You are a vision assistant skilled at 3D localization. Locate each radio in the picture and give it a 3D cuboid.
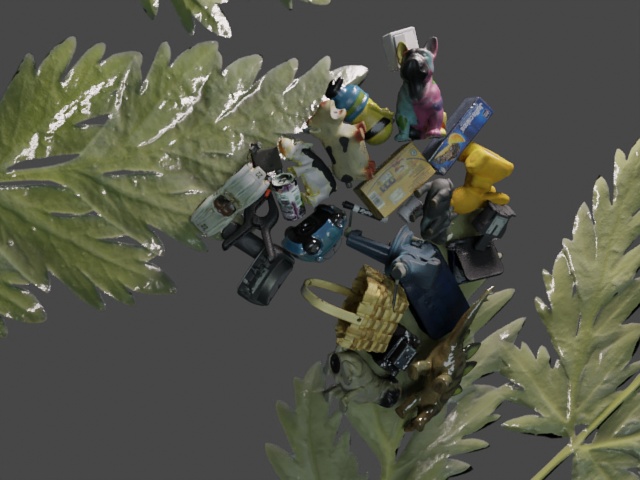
[{"bbox_3d":[0.277,0.129,1.354,0.131,0.073,0.229,-33,105,-6],"label":"radio"}]

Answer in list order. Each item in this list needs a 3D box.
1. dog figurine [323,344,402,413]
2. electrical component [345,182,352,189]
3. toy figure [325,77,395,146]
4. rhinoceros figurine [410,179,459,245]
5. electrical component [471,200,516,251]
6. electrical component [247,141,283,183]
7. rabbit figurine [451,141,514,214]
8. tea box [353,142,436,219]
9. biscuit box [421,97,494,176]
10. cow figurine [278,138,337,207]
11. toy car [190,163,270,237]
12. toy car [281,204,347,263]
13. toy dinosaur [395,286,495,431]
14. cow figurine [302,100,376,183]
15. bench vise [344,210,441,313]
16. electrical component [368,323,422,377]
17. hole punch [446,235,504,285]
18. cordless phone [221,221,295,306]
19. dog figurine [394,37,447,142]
[{"bbox_3d":[0.118,0.337,1.348,0.190,0.121,0.172,-1,104,-28],"label":"dog figurine"},{"bbox_3d":[0.070,-0.172,1.269,0.063,0.021,0.094,-23,104,-10],"label":"electrical component"},{"bbox_3d":[0.089,-0.289,1.224,0.180,0.082,0.089,31,103,-22],"label":"toy figure"},{"bbox_3d":[0.277,-0.064,1.284,0.112,0.073,0.190,-33,138,-25],"label":"rhinoceros figurine"},{"bbox_3d":[0.416,-0.033,1.316,0.075,0.048,0.119,10,124,-20],"label":"electrical component"},{"bbox_3d":[-0.124,-0.172,1.208,0.078,0.045,0.102,-12,103,-11],"label":"electrical component"},{"bbox_3d":[0.384,-0.137,1.325,0.162,0.122,0.173,23,108,-27],"label":"rabbit figurine"},{"bbox_3d":[0.175,-0.139,1.269,0.169,0.068,0.098,-40,99,-8],"label":"tea box"},{"bbox_3d":[0.328,-0.252,1.300,0.059,0.063,0.202,38,90,-19],"label":"biscuit box"},{"bbox_3d":[-0.025,-0.167,1.222,0.098,0.068,0.167,-32,110,-13],"label":"cow figurine"},{"bbox_3d":[-0.197,-0.087,1.178,0.202,0.056,0.073,-38,109,17],"label":"toy car"},{"bbox_3d":[-0.003,-0.004,1.250,0.161,0.109,0.102,-42,130,-15],"label":"toy car"},{"bbox_3d":[0.308,0.317,1.330,0.198,0.105,0.470,-19,138,-44],"label":"toy dinosaur"},{"bbox_3d":[0.042,-0.216,1.190,0.127,0.085,0.194,-12,120,16],"label":"cow figurine"},{"bbox_3d":[0.154,0.031,1.209,0.241,0.223,0.128,23,123,20],"label":"bench vise"},{"bbox_3d":[0.184,0.265,1.322,0.058,0.134,0.115,35,88,-19],"label":"electrical component"},{"bbox_3d":[0.389,0.053,1.370,0.142,0.092,0.116,-11,73,-9],"label":"hole punch"},{"bbox_3d":[-0.164,0.054,1.233,0.184,0.089,0.146,34,91,-6],"label":"cordless phone"},{"bbox_3d":[0.224,-0.332,1.201,0.109,0.191,0.219,1,101,20],"label":"dog figurine"}]
